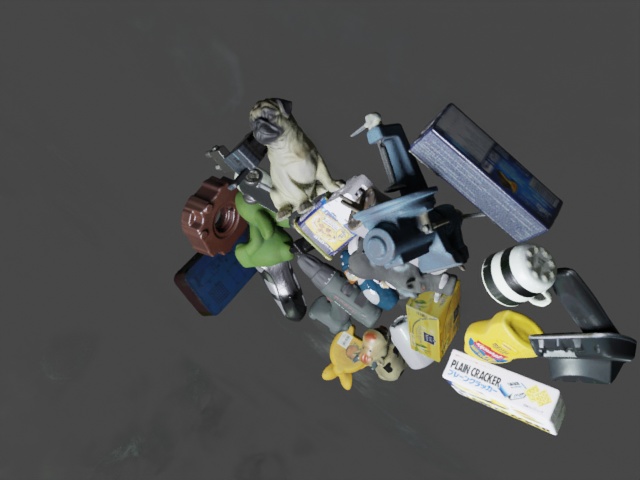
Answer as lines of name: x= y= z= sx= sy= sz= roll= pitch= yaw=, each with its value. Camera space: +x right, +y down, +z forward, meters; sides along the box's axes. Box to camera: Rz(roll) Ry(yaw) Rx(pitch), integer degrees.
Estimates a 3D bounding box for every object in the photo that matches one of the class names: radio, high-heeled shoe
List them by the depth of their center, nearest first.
radio: x=-0.236 y=0.063 z=1.308 sx=0.073 sy=0.229 sz=0.131 roll=-11 pitch=123 yaw=52
high-heeled shoe: x=-0.106 y=0.083 z=1.317 sx=0.249 sy=0.086 sz=0.145 roll=61 pitch=172 yaw=22

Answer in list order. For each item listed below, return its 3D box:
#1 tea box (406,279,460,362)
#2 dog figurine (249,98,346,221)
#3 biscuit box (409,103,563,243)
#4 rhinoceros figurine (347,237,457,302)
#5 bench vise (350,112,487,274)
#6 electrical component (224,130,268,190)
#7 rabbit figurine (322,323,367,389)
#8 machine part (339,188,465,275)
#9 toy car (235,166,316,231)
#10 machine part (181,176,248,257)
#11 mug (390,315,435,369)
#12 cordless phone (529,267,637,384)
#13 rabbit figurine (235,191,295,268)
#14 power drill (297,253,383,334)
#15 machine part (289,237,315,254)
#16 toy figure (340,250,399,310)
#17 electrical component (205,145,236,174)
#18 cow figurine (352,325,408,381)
tea box: x=0.219 y=0.146 z=1.027 sx=0.068 sy=0.098 sz=0.169 roll=22 pitch=151 yaw=29
dog figurine: x=-0.065 y=-0.144 z=0.934 sx=0.172 sy=0.121 sz=0.190 roll=-18 pitch=107 yaw=56
biscuit box: x=0.218 y=-0.083 z=0.702 sx=0.202 sy=0.059 sz=0.063 roll=40 pitch=152 yaw=-5
rhinoceros figurine: x=0.145 y=0.048 z=0.942 sx=0.190 sy=0.112 sz=0.073 roll=14 pitch=145 yaw=5
bench vise: x=0.127 y=-0.066 z=0.757 sx=0.129 sy=0.223 sz=0.240 roll=-21 pitch=88 yaw=55
electrical component: x=-0.138 y=-0.147 z=0.972 sx=0.047 sy=0.119 sz=0.075 roll=45 pitch=155 yaw=-17
rabbit figurine: x=0.081 y=0.313 z=1.437 sx=0.122 sy=0.162 sz=0.173 roll=22 pitch=170 yaw=4
machine part: x=0.133 y=-0.012 z=0.856 sx=0.243 sy=0.079 sz=0.079 roll=26 pitch=157 yaw=-18
toy car: x=-0.086 y=-0.086 z=1.079 sx=0.202 sy=0.056 sz=0.073 roll=29 pitch=146 yaw=14
machine part: x=-0.222 y=-0.051 z=1.180 sx=0.056 sy=0.179 sz=0.179 roll=19 pitch=149 yaw=26
mug: x=0.200 y=0.220 z=1.200 sx=0.107 sy=0.081 sz=0.110 roll=56 pitch=155 yaw=-11
cordless phone: x=0.382 y=0.127 z=0.841 sx=0.184 sy=0.089 sz=0.147 roll=55 pitch=152 yaw=-8
rabbit figurine: x=-0.129 y=-0.029 z=1.159 sx=0.159 sy=0.121 sz=0.170 roll=10 pitch=129 yaw=54
power drill: x=0.031 y=0.134 z=1.276 sx=0.232 sy=0.086 sz=0.207 roll=34 pitch=147 yaw=7
machine part: x=-0.002 y=-0.003 z=1.098 sx=0.139 sy=0.084 sz=0.039 roll=-27 pitch=82 yaw=49
toy figure: x=0.098 y=0.082 z=1.122 sx=0.154 sy=0.058 sz=0.064 roll=41 pitch=115 yaw=-4
electrical component: x=-0.200 y=-0.169 z=1.120 sx=0.094 sy=0.021 sz=0.063 roll=2 pitch=136 yaw=51
cow figurine: x=0.147 y=0.274 z=1.288 sx=0.086 sy=0.127 sz=0.194 roll=13 pitch=147 yaw=34
